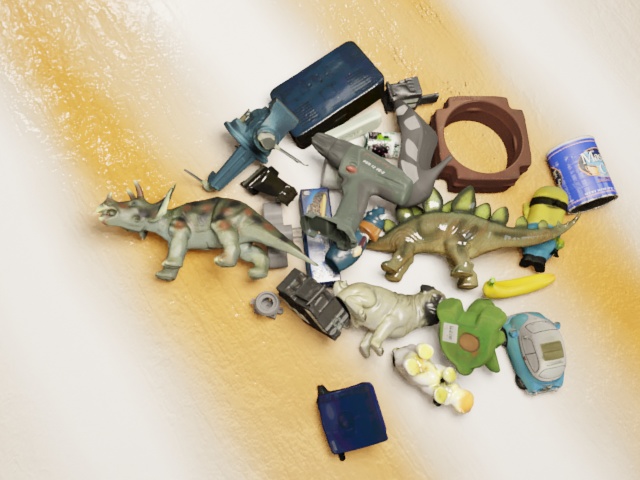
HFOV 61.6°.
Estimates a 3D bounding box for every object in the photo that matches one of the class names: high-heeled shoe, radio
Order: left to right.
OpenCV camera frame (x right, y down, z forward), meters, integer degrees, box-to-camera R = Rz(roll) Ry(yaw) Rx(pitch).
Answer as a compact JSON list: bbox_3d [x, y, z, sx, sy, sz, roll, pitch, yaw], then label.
[{"bbox_3d":[0.014,-0.314,1.159,0.230,0.073,0.131,-33,76,-1],"label":"radio"},{"bbox_3d":[0.174,-0.178,1.107,0.145,0.086,0.249,-42,47,18],"label":"high-heeled shoe"}]

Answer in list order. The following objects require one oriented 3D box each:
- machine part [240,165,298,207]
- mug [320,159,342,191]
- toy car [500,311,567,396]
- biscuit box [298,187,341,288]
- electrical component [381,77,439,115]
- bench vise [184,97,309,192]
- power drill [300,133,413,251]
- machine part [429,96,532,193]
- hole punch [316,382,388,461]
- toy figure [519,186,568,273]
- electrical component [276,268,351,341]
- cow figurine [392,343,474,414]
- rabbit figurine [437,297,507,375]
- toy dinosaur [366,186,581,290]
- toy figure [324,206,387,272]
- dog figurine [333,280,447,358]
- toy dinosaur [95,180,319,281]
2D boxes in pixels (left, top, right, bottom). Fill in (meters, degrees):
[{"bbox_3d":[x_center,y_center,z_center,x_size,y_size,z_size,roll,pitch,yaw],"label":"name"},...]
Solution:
[{"bbox_3d":[-0.101,-0.112,1.101,0.084,0.039,0.139,-36,44,-19],"label":"machine part"},{"bbox_3d":[0.060,-0.146,1.137,0.107,0.080,0.110,14,35,-5],"label":"mug"},{"bbox_3d":[0.419,0.211,1.031,0.109,0.103,0.161,-7,71,-6],"label":"toy car"},{"bbox_3d":[-0.002,-0.003,1.088,0.063,0.059,0.202,-5,73,-8],"label":"biscuit box"},{"bbox_3d":[0.202,-0.324,1.199,0.119,0.074,0.048,-13,74,-4],"label":"electrical component"},{"bbox_3d":[-0.148,-0.179,1.083,0.240,0.128,0.224,-44,36,10],"label":"bench vise"},{"bbox_3d":[0.044,-0.092,1.017,0.232,0.085,0.207,25,58,15],"label":"power drill"},{"bbox_3d":[0.341,-0.205,1.166,0.202,0.087,0.201,-2,72,-3],"label":"machine part"},{"bbox_3d":[0.059,0.322,0.977,0.116,0.092,0.142,-16,78,-5],"label":"hole punch"},{"bbox_3d":[0.467,-0.026,1.116,0.082,0.089,0.180,25,70,-5],"label":"toy figure"},{"bbox_3d":[-0.018,0.116,1.011,0.058,0.114,0.134,-45,37,-17],"label":"electrical component"},{"bbox_3d":[0.209,0.263,1.012,0.167,0.098,0.068,45,70,-10],"label":"cow figurine"},{"bbox_3d":[0.304,0.175,1.015,0.121,0.170,0.159,-2,101,31],"label":"rabbit figurine"},{"bbox_3d":[0.275,-0.008,1.071,0.472,0.105,0.198,4,70,7],"label":"toy dinosaur"},{"bbox_3d":[0.074,-0.004,1.038,0.064,0.057,0.154,38,71,26],"label":"toy figure"},{"bbox_3d":[0.139,0.117,1.042,0.190,0.121,0.172,-31,96,-20],"label":"dog figurine"},{"bbox_3d":[-0.206,-0.024,1.034,0.405,0.131,0.192,1,70,-2],"label":"toy dinosaur"}]
